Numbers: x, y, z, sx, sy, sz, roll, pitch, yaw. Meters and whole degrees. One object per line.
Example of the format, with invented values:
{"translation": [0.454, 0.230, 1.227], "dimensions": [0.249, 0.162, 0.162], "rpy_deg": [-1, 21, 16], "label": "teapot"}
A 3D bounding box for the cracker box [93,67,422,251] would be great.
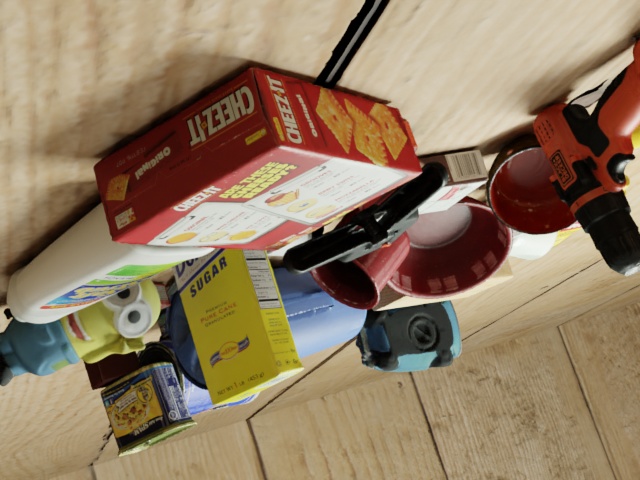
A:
{"translation": [-0.043, -0.056, 0.836], "dimensions": [0.164, 0.072, 0.213], "rpy_deg": [-27, 164, 28], "label": "cracker box"}

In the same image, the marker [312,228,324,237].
{"translation": [-0.008, 0.002, 1.228], "dimensions": [0.020, 0.020, 0.121], "rpy_deg": [-17, 167, -9], "label": "marker"}

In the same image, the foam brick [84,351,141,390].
{"translation": [-0.260, 0.138, 1.312], "dimensions": [0.052, 0.078, 0.051], "rpy_deg": [-11, 163, -30], "label": "foam brick"}

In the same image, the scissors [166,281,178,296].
{"translation": [-0.119, 0.024, 1.174], "dimensions": [0.096, 0.016, 0.202], "rpy_deg": [-15, 167, -15], "label": "scissors"}

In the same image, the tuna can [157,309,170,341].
{"translation": [-0.169, 0.104, 1.392], "dimensions": [0.086, 0.034, 0.086], "rpy_deg": [-18, 167, -4], "label": "tuna can"}

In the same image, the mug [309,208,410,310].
{"translation": [0.037, 0.016, 1.170], "dimensions": [0.117, 0.093, 0.081], "rpy_deg": [-4, -142, 49], "label": "mug"}

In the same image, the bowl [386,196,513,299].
{"translation": [0.141, -0.003, 1.251], "dimensions": [0.162, 0.055, 0.162], "rpy_deg": [-6, 135, -6], "label": "bowl"}

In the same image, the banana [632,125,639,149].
{"translation": [0.290, -0.100, 1.194], "dimensions": [0.198, 0.037, 0.069], "rpy_deg": [-19, 178, 3], "label": "banana"}

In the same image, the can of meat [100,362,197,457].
{"translation": [-0.210, 0.203, 1.289], "dimensions": [0.102, 0.084, 0.057], "rpy_deg": [-28, 166, 25], "label": "can of meat"}

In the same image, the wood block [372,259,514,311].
{"translation": [0.151, 0.029, 1.405], "dimensions": [0.090, 0.091, 0.205], "rpy_deg": [-29, 164, 40], "label": "wood block"}

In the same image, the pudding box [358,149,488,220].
{"translation": [0.105, -0.055, 1.113], "dimensions": [0.113, 0.039, 0.090], "rpy_deg": [-9, 165, -27], "label": "pudding box"}

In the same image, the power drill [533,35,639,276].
{"translation": [0.285, -0.083, 0.971], "dimensions": [0.057, 0.184, 0.188], "rpy_deg": [-10, 155, -32], "label": "power drill"}

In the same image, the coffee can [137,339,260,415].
{"translation": [-0.156, 0.173, 1.385], "dimensions": [0.140, 0.103, 0.103], "rpy_deg": [-5, 161, -47], "label": "coffee can"}

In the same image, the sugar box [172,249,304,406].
{"translation": [-0.084, 0.057, 1.002], "dimensions": [0.093, 0.176, 0.048], "rpy_deg": [-29, 165, 35], "label": "sugar box"}

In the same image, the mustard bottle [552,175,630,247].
{"translation": [0.349, -0.044, 1.451], "dimensions": [0.096, 0.058, 0.192], "rpy_deg": [-9, 163, -32], "label": "mustard bottle"}

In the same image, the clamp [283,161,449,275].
{"translation": [0.041, -0.008, 1.017], "dimensions": [0.164, 0.036, 0.210], "rpy_deg": [-30, 173, -3], "label": "clamp"}

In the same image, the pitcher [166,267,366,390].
{"translation": [-0.052, 0.092, 1.307], "dimensions": [0.242, 0.149, 0.145], "rpy_deg": [-11, 126, -44], "label": "pitcher"}

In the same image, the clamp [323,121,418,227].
{"translation": [0.024, -0.056, 0.997], "dimensions": [0.172, 0.039, 0.120], "rpy_deg": [-25, 167, 25], "label": "clamp"}

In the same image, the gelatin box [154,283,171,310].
{"translation": [-0.223, 0.073, 1.202], "dimensions": [0.073, 0.030, 0.089], "rpy_deg": [-24, 166, 21], "label": "gelatin box"}

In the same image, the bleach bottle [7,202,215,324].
{"translation": [-0.204, 0.024, 0.961], "dimensions": [0.102, 0.068, 0.251], "rpy_deg": [-5, 163, -44], "label": "bleach bottle"}
